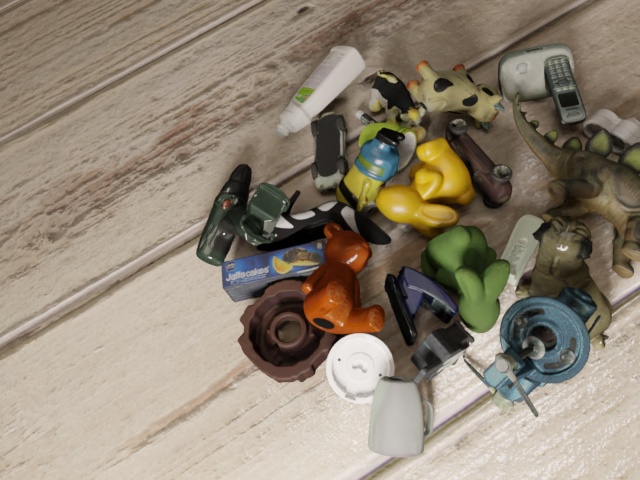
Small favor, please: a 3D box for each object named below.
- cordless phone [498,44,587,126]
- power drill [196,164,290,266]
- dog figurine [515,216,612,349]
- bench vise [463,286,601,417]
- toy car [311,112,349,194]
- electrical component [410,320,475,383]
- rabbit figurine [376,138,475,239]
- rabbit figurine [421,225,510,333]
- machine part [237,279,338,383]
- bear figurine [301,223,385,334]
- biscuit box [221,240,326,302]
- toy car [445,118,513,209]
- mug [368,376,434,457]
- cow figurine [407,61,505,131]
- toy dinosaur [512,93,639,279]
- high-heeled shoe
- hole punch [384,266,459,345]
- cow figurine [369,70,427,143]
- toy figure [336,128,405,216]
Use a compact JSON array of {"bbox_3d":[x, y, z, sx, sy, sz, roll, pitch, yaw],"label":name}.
[{"bbox_3d":[0.445,-0.295,1.080,0.147,0.088,0.184,-9,63,7],"label":"cordless phone"},{"bbox_3d":[-0.149,-0.061,1.031,0.207,0.086,0.232,2,63,49],"label":"power drill"},{"bbox_3d":[0.390,0.067,0.815,0.121,0.190,0.172,-40,62,-11],"label":"dog figurine"},{"bbox_3d":[0.284,0.164,0.749,0.129,0.240,0.223,53,122,24],"label":"bench vise"},{"bbox_3d":[0.021,-0.187,1.126,0.074,0.056,0.202,-9,57,15],"label":"toy car"},{"bbox_3d":[0.179,0.178,0.837,0.119,0.074,0.048,-16,53,-37],"label":"electrical component"},{"bbox_3d":[0.188,-0.079,0.992,0.173,0.122,0.162,-25,77,-20],"label":"rabbit figurine"},{"bbox_3d":[0.257,0.065,0.885,0.121,0.159,0.170,-14,73,-7],"label":"rabbit figurine"},{"bbox_3d":[-0.053,0.160,0.938,0.179,0.056,0.179,-5,61,9],"label":"machine part"},{"bbox_3d":[0.049,0.055,0.891,0.132,0.120,0.196,-26,33,52],"label":"bear figurine"},{"bbox_3d":[-0.080,0.058,0.999,0.203,0.062,0.059,-13,57,5],"label":"biscuit box"},{"bbox_3d":[0.291,-0.147,1.020,0.053,0.089,0.202,-26,59,-8],"label":"toy car"},{"bbox_3d":[0.126,0.261,0.810,0.109,0.081,0.107,2,86,-22],"label":"mug"},{"bbox_3d":[0.284,-0.286,1.076,0.195,0.085,0.127,-3,58,-29],"label":"cow figurine"},{"bbox_3d":[0.485,-0.096,0.945,0.198,0.105,0.472,-35,68,-17],"label":"toy dinosaur"},{"bbox_3d":[-0.002,-0.003,1.015,0.249,0.086,0.145,26,78,24],"label":"high-heeled shoe"},{"bbox_3d":[0.163,0.100,0.886,0.092,0.142,0.116,-24,72,0],"label":"hole punch"},{"bbox_3d":[0.170,-0.281,1.119,0.068,0.098,0.167,-25,57,-17],"label":"cow figurine"},{"bbox_3d":[0.094,-0.127,1.016,0.082,0.180,0.089,-10,44,-41],"label":"toy figure"}]
